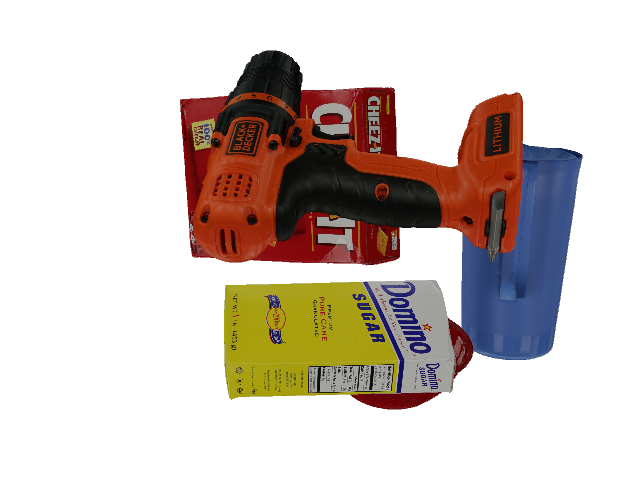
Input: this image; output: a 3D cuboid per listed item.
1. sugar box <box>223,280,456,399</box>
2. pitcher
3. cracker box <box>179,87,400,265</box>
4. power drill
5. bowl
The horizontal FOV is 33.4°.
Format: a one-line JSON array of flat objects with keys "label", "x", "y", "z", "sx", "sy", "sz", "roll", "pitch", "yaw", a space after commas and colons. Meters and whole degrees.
[{"label": "sugar box", "x": 0.013, "y": 0.076, "z": 0.843, "sx": 0.176, "sy": 0.048, "sz": 0.093, "roll": -4, "pitch": 41, "yaw": -2}, {"label": "pitcher", "x": 0.222, "y": 0.012, "z": 1.227, "sx": 0.149, "sy": 0.243, "sz": 0.145, "roll": -6, "pitch": 15, "yaw": -33}, {"label": "cracker box", "x": -0.033, "y": -0.062, "z": 1.037, "sx": 0.214, "sy": 0.164, "sz": 0.071, "roll": 2, "pitch": 8, "yaw": 34}, {"label": "power drill", "x": 0.026, "y": -0.055, "z": 0.645, "sx": 0.188, "sy": 0.057, "sz": 0.184, "roll": 2, "pitch": 43, "yaw": 8}, {"label": "bowl", "x": 0.071, "y": 0.123, "z": 1.077, "sx": 0.162, "sy": 0.055, "sz": 0.162, "roll": 2, "pitch": 25, "yaw": -1}]
